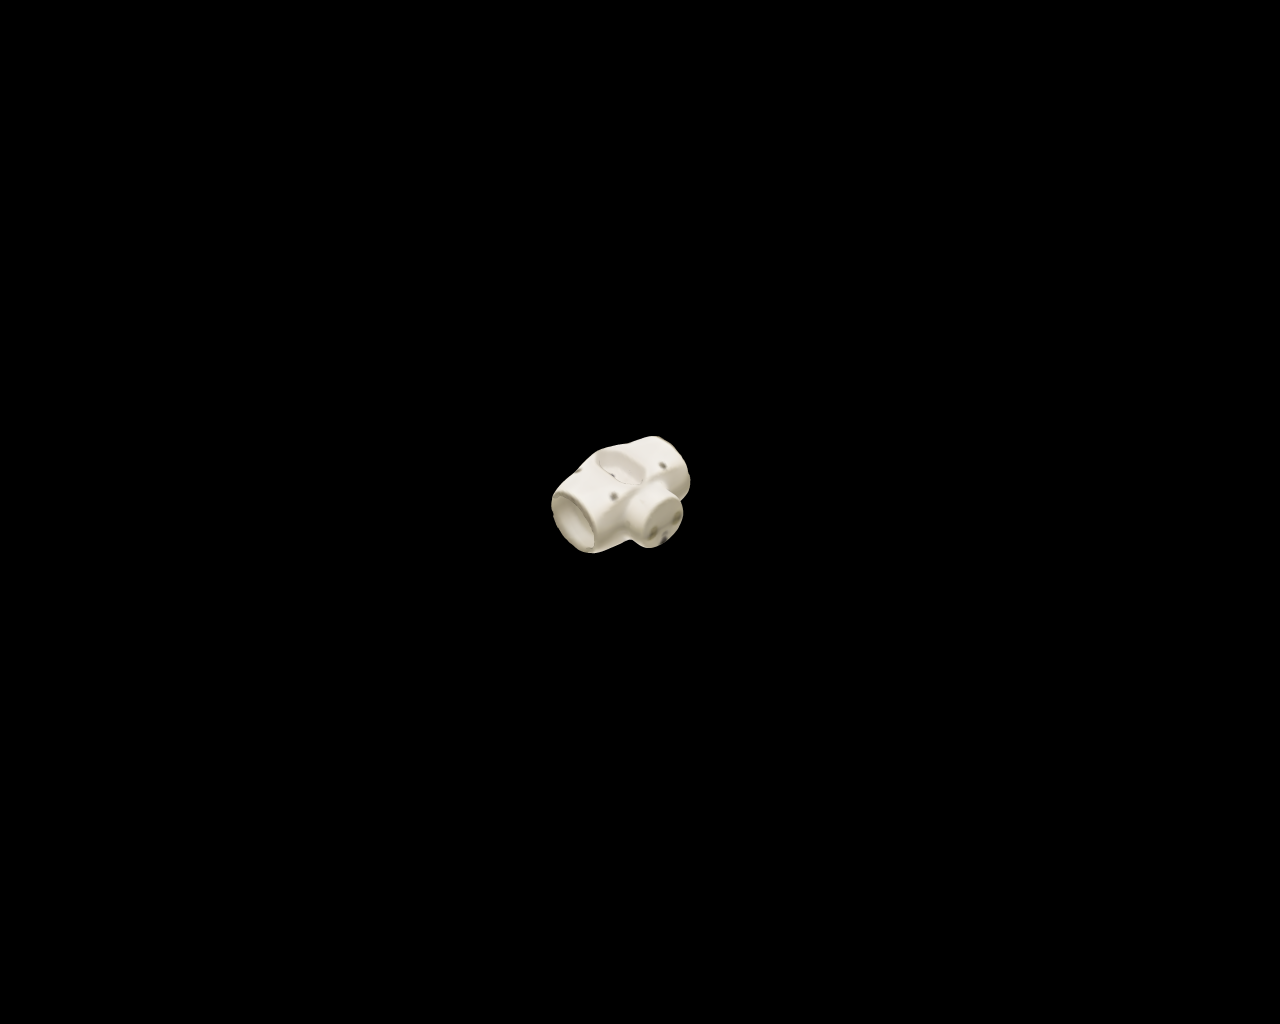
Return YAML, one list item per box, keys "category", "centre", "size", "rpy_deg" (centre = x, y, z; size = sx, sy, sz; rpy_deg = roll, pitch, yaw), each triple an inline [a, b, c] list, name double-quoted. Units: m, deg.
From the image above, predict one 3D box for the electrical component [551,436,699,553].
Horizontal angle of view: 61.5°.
- category: "electrical component"
  centre: [0.001, -0.003, 0.650]
  size: [0.077, 0.043, 0.079]
  rpy_deg: [-31, 51, -30]
